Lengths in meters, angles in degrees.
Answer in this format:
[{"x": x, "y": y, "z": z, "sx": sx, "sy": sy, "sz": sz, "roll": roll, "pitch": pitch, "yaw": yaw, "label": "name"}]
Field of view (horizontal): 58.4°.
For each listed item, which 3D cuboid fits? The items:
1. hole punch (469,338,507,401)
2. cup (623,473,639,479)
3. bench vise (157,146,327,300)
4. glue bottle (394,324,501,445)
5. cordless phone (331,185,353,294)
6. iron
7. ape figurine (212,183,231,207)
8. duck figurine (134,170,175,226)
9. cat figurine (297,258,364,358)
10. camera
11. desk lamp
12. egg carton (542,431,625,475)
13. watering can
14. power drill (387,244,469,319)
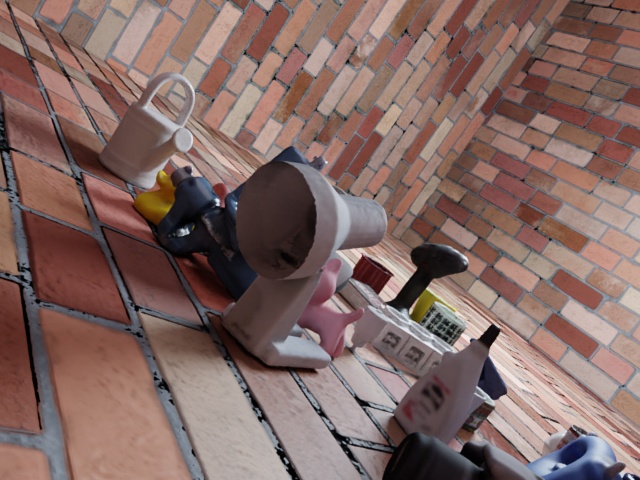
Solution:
[{"x": 0.321, "y": 0.259, "z": 1.126, "sx": 0.101, "sy": 0.091, "sz": 0.108, "roll": 34, "pitch": 8, "yaw": -6, "label": "hole punch"}, {"x": 0.463, "y": 0.406, "z": 0.830, "sx": 0.118, "sy": 0.095, "sz": 0.091, "roll": 28, "pitch": 11, "yaw": -41, "label": "cup"}, {"x": -0.104, "y": -0.050, "z": 0.756, "sx": 0.207, "sy": 0.219, "sz": 0.121, "roll": 34, "pitch": 8, "yaw": -5, "label": "bench vise"}, {"x": 0.164, "y": 0.173, "z": 0.702, "sx": 0.037, "sy": 0.173, "sz": 0.078, "roll": 28, "pitch": 11, "yaw": -41, "label": "glue bottle"}, {"x": 0.009, "y": 0.004, "z": 1.021, "sx": 0.147, "sy": 0.185, "sz": 0.094, "roll": 38, "pitch": 9, "yaw": 22, "label": "cordless phone"}, {"x": 0.307, "y": 0.292, "z": 0.698, "sx": 0.118, "sy": 0.141, "sz": 0.259, "roll": 37, "pitch": 8, "yaw": 17, "label": "iron"}, {"x": -0.174, "y": -0.050, "z": 0.927, "sx": 0.077, "sy": 0.092, "sz": 0.076, "roll": 37, "pitch": 8, "yaw": 19, "label": "ape figurine"}, {"x": -0.212, "y": -0.060, "z": 0.853, "sx": 0.104, "sy": 0.086, "sz": 0.077, "roll": 35, "pitch": 8, "yaw": 1, "label": "duck figurine"}, {"x": 0.001, "y": 0.081, "z": 0.781, "sx": 0.127, "sy": 0.117, "sz": 0.067, "roll": 37, "pitch": 8, "yaw": 19, "label": "cat figurine"}, {"x": 0.134, "y": 0.227, "z": 0.530, "sx": 0.137, "sy": 0.101, "sz": 0.143, "roll": 35, "pitch": 8, "yaw": 3, "label": "camera"}, {"x": -0.022, "y": 0.029, "z": 0.648, "sx": 0.117, "sy": 0.213, "sz": 0.204, "roll": 40, "pitch": 10, "yaw": 34, "label": "desk lamp"}, {"x": 0.445, "y": 0.387, "z": 0.959, "sx": 0.150, "sy": 0.069, "sz": 0.108, "roll": 39, "pitch": 9, "yaw": 30, "label": "egg carton"}, {"x": -0.274, "y": -0.188, "z": 0.965, "sx": 0.172, "sy": 0.194, "sz": 0.101, "roll": 37, "pitch": 8, "yaw": 16, "label": "watering can"}, {"x": 0.233, "y": 0.097, "z": 1.292, "sx": 0.076, "sy": 0.208, "sz": 0.229, "roll": 33, "pitch": 8, "yaw": -14, "label": "power drill"}]
